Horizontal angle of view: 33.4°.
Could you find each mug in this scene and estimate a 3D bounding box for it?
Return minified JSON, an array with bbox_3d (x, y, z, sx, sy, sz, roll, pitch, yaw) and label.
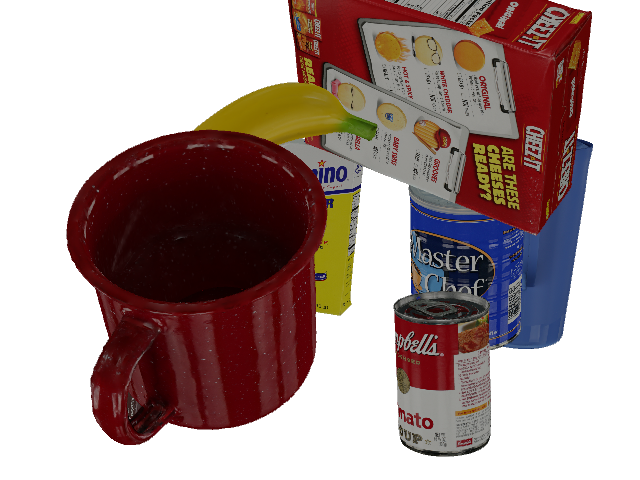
[{"bbox_3d":[-0.048,0.026,0.400,0.093,0.081,0.117,15,49,16],"label":"mug"}]

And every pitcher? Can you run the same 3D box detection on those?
[{"bbox_3d":[0.234,-0.001,1.229,0.149,0.243,0.145,-6,16,-32],"label":"pitcher"}]

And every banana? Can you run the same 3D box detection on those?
[{"bbox_3d":[-0.052,-0.050,0.666,0.197,0.070,0.037,-36,-23,-27],"label":"banana"}]

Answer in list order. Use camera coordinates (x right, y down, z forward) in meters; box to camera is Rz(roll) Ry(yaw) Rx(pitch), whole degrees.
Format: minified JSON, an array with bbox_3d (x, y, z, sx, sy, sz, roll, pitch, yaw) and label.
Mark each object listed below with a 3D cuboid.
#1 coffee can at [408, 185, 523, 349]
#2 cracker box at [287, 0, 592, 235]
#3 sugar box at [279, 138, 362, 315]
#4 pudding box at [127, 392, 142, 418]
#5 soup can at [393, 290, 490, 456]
[{"bbox_3d":[0.132,0.015,0.961,0.103,0.140,0.103,-3,24,1],"label":"coffee can"},{"bbox_3d":[0.085,-0.117,0.794,0.214,0.164,0.072,23,53,26],"label":"cracker box"},{"bbox_3d":[-0.009,-0.016,1.119,0.093,0.176,0.048,7,15,14],"label":"sugar box"},{"bbox_3d":[-0.100,0.087,0.836,0.113,0.090,0.039,-14,39,-34],"label":"pudding box"},{"bbox_3d":[0.088,0.094,0.764,0.068,0.102,0.068,-3,14,1],"label":"soup can"}]
